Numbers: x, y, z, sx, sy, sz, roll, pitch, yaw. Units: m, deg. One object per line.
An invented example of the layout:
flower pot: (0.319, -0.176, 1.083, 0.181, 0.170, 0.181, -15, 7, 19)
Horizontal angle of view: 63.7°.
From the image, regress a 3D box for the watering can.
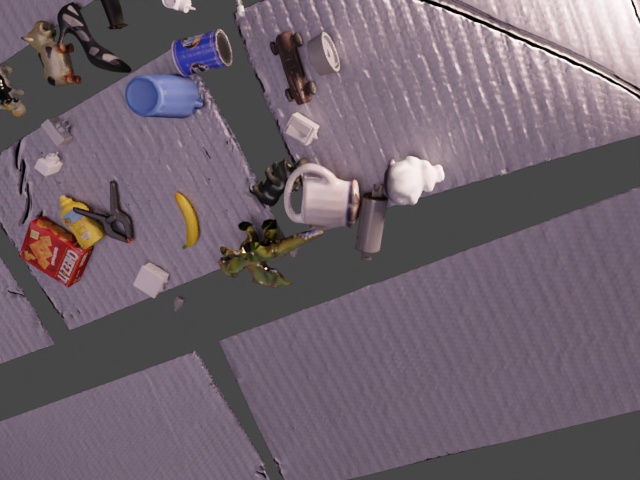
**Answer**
watering can: (0.005, -0.077, 1.539, 0.224, 0.106, 0.339, 5, 129, 3)

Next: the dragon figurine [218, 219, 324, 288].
dragon figurine: (-0.156, 0.061, 1.614, 0.410, 0.125, 0.237, -1, 138, 21)

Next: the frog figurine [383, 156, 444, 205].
frog figurine: (0.263, -0.165, 1.444, 0.159, 0.123, 0.137, 4, 91, 23)
